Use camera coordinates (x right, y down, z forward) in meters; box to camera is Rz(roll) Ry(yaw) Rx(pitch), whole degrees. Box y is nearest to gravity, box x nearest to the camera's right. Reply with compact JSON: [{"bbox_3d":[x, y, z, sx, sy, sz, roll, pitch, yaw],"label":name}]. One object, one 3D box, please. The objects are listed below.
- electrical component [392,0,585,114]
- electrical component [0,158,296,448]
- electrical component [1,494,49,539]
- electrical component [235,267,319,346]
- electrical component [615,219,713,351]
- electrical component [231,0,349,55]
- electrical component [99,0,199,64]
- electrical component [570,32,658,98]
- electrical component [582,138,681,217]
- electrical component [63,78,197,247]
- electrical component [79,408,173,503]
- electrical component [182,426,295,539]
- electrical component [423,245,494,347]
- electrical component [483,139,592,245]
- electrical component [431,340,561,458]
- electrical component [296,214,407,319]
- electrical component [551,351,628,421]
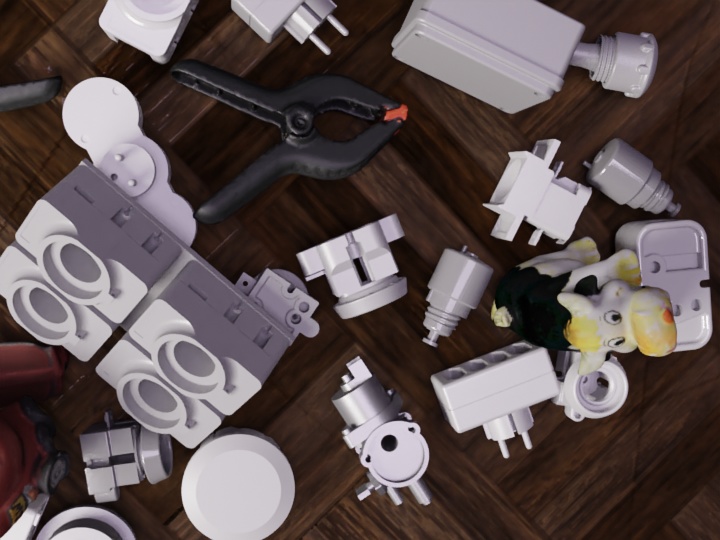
[{"bbox_3d":[0.087,-0.162,0.757,0.109,0.109,0.056,24,89,-8],"label":"electrical component"},{"bbox_3d":[-0.154,0.030,0.739,0.186,0.060,0.105,41,130,-7],"label":"electrical component"},{"bbox_3d":[-0.263,0.184,0.763,0.061,0.062,0.096,23,91,-7],"label":"electrical component"},{"bbox_3d":[-0.060,0.024,0.779,0.066,0.055,0.048,34,90,-8],"label":"electrical component"},{"bbox_3d":[0.225,0.010,0.809,0.054,0.059,0.095,-5,94,-6],"label":"electrical component"},{"bbox_3d":[-0.043,-0.189,0.771,0.077,0.047,0.065,43,88,-7],"label":"electrical component"},{"bbox_3d":[-0.140,-0.197,0.755,0.050,0.056,0.089,26,91,-8],"label":"electrical component"},{"bbox_3d":[0.188,-0.156,0.802,0.062,0.048,0.048,10,93,0],"label":"electrical component"},{"bbox_3d":[0.208,-0.066,0.811,0.078,0.040,0.040,33,90,-8],"label":"electrical component"},{"bbox_3d":[-0.161,-0.069,0.752,0.052,0.074,0.138,-27,96,-4],"label":"electrical component"},{"bbox_3d":[-0.168,0.133,0.780,0.055,0.048,0.066,-8,95,2],"label":"electrical component"},{"bbox_3d":[-0.089,0.155,0.787,0.080,0.051,0.080,0,94,-6],"label":"electrical component"},{"bbox_3d":[0.069,0.020,0.801,0.040,0.040,0.078,25,91,-7],"label":"electrical component"},{"bbox_3d":[0.134,-0.054,0.804,0.064,0.042,0.081,26,91,-11],"label":"electrical component"},{"bbox_3d":[0.107,0.103,0.808,0.083,0.047,0.075,-20,97,-5],"label":"electrical component"},{"bbox_3d":[0.000,0.000,0.784,0.078,0.058,0.057,-23,93,-4],"label":"electrical component"},{"bbox_3d":[0.172,0.084,0.809,0.048,0.055,0.066,8,93,-7],"label":"electrical component"}]
